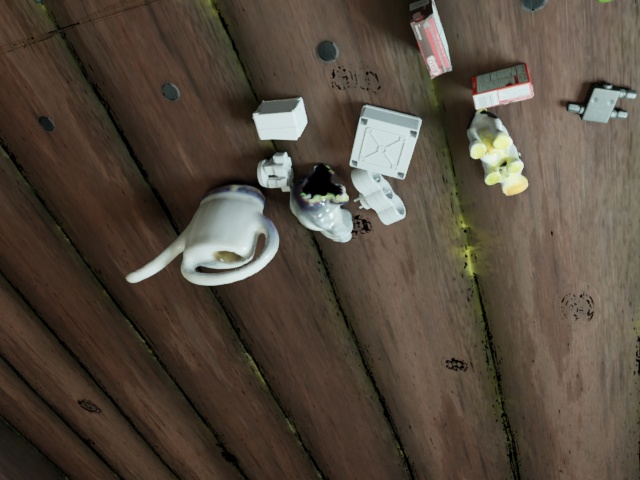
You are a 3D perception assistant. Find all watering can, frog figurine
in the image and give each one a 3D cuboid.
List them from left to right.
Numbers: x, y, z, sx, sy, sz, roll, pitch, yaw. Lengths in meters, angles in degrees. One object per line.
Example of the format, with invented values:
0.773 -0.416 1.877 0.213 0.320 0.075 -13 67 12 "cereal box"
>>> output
-0.240 -0.006 1.080 0.347 0.230 0.102 -5 144 20 "watering can"
0.003 -0.052 1.042 0.139 0.124 0.155 36 149 31 "frog figurine"
